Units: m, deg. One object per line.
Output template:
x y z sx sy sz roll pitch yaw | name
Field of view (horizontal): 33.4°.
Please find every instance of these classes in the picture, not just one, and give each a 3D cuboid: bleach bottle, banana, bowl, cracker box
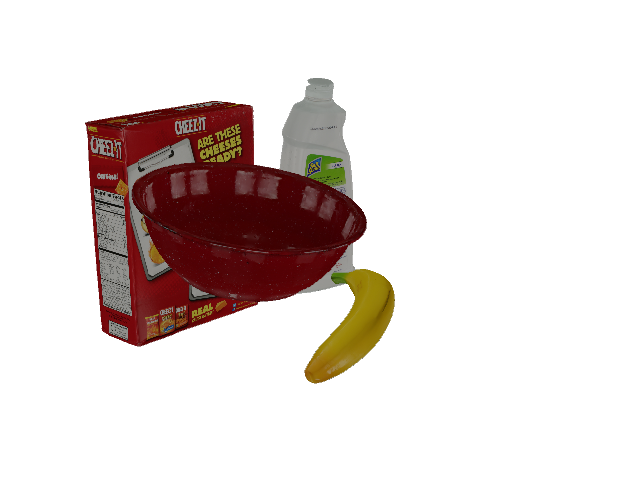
-0.001 -0.066 1.252 0.102 0.251 0.068 -13 29 -33 | bleach bottle
0.033 0.072 0.981 0.070 0.037 0.197 -25 17 18 | banana
-0.052 -0.002 0.737 0.162 0.055 0.162 8 22 -4 | bowl
-0.144 -0.022 1.059 0.072 0.214 0.163 13 21 41 | cracker box
